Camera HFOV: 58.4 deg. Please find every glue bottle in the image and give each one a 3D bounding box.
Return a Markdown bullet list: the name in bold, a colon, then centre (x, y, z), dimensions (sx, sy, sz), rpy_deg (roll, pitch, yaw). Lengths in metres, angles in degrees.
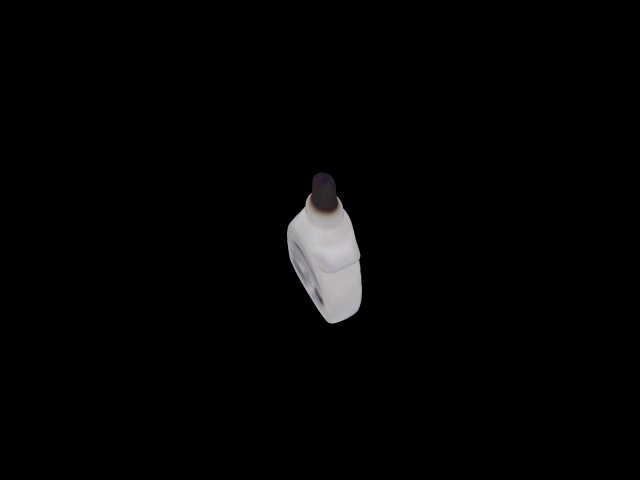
- **glue bottle**: centre (0.004, 0.001, 0.400), dimensions (0.037, 0.173, 0.078), rpy_deg (-26, 69, -10)
